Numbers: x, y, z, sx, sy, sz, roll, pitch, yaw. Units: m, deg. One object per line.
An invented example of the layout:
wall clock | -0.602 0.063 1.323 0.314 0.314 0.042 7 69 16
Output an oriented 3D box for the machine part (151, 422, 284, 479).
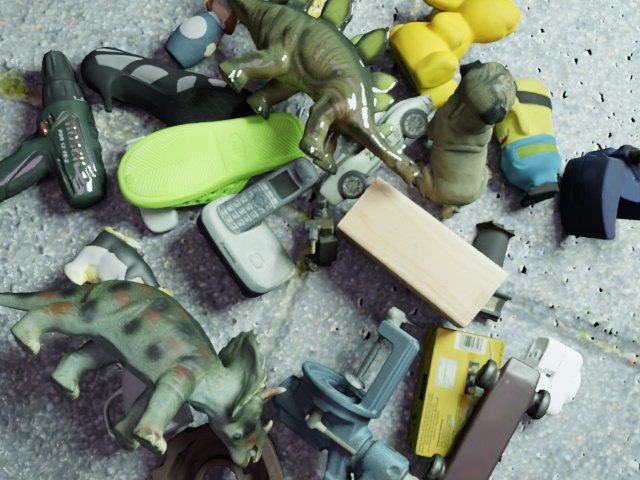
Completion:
machine part | -0.132 0.321 0.718 0.179 0.056 0.179 0 82 -1

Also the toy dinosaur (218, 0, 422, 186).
toy dinosaur | -0.027 -0.249 0.715 0.198 0.105 0.471 -45 78 1

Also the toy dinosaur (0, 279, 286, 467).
toy dinosaur | -0.217 0.124 0.652 0.405 0.131 0.192 39 50 5

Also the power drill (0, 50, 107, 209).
power drill | -0.418 -0.134 0.764 0.207 0.086 0.232 -24 87 -11

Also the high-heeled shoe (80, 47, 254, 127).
high-heeled shoe | -0.219 -0.232 0.794 0.249 0.086 0.145 -4 50 -19

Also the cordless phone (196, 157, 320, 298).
cordless phone | -0.062 -0.020 0.750 0.184 0.088 0.146 -35 84 -9

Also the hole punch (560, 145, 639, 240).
hole punch | 0.385 -0.062 0.739 0.092 0.142 0.115 -27 96 0

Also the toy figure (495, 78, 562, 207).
toy figure | 0.298 -0.142 0.770 0.089 0.082 0.180 -7 75 -21

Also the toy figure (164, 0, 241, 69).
toy figure | -0.159 -0.317 0.797 0.154 0.058 0.064 -44 106 -8

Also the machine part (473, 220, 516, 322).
machine part | 0.238 0.042 0.768 0.084 0.039 0.138 14 85 9

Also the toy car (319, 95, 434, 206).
toy car | 0.077 -0.126 0.746 0.056 0.073 0.201 43 101 -11

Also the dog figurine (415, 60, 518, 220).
dog figurine | 0.194 -0.124 0.710 0.121 0.190 0.172 -8 85 -2

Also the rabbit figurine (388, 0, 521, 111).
rabbit figurine | 0.193 -0.292 0.769 0.173 0.121 0.162 -28 61 15

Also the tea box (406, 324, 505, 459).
tea box | 0.183 0.208 0.729 0.098 0.068 0.169 13 84 1

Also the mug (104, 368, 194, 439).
mug | -0.235 0.212 0.722 0.110 0.080 0.107 -20 73 -1

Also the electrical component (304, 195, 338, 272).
electrical component | -0.002 -0.002 0.742 0.045 0.102 0.078 -11 61 -9

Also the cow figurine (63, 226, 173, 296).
cow figurine | -0.259 0.060 0.744 0.167 0.068 0.098 37 78 2

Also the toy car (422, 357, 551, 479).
toy car | 0.206 0.241 0.665 0.089 0.053 0.202 28 88 12

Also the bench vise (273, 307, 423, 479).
bench vise | 0.059 0.204 0.682 0.224 0.128 0.240 31 91 37
